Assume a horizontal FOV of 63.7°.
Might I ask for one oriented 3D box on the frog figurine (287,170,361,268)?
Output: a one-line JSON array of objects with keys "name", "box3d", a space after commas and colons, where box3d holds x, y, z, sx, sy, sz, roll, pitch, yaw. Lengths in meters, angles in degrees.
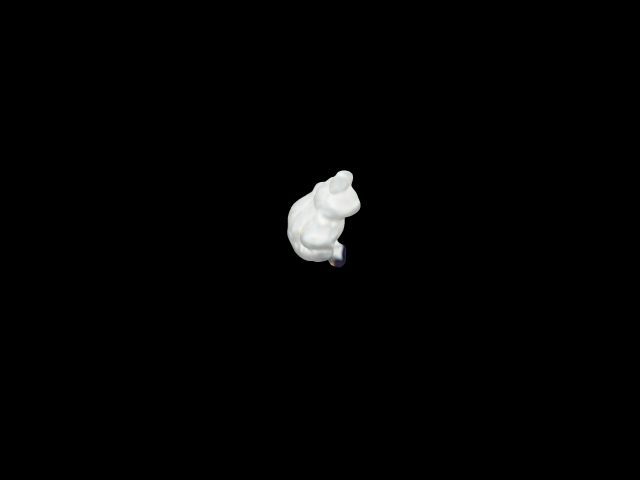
[{"name": "frog figurine", "box3d": [0.003, -0.043, 0.850, 0.123, 0.140, 0.156, 14, -31, 9]}]
